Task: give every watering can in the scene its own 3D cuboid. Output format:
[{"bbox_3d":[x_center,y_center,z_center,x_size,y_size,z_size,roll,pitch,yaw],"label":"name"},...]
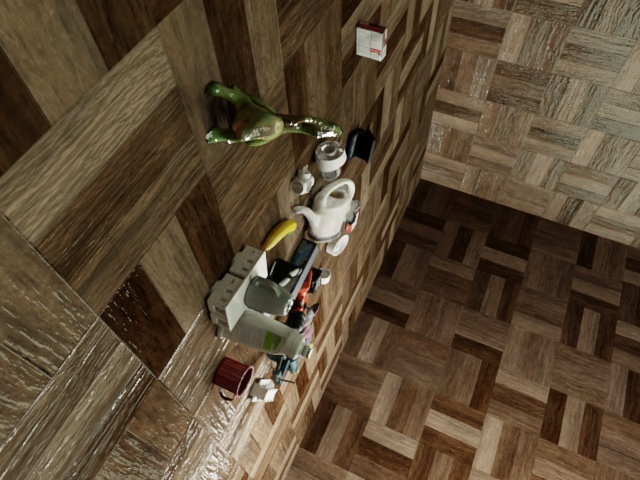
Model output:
[{"bbox_3d":[0.005,-0.087,1.729,0.352,0.105,0.219,-32,143,-46],"label":"watering can"}]

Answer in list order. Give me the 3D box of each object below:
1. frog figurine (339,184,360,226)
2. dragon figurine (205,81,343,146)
[{"bbox_3d":[0.066,-0.144,1.912,0.157,0.123,0.139,46,69,-33],"label":"frog figurine"},{"bbox_3d":[-0.072,-0.220,0.996,0.414,0.243,0.121,-28,131,-66],"label":"dragon figurine"}]
